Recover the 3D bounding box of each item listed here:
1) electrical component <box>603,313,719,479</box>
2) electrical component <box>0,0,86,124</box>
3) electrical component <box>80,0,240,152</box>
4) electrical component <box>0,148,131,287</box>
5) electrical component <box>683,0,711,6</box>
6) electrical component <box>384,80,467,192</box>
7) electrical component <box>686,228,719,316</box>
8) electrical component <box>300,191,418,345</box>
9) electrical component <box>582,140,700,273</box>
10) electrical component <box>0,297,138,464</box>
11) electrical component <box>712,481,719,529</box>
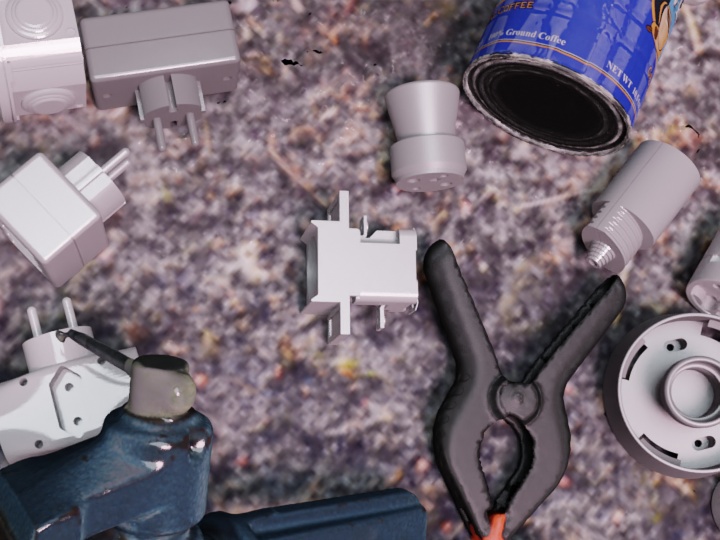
[{"bbox_3d":[0.193,0.072,0.626,0.099,0.064,0.099,-1,81,4],"label":"electrical component"},{"bbox_3d":[-0.181,-0.123,0.588,0.051,0.080,0.080,-11,80,-16],"label":"electrical component"},{"bbox_3d":[-0.110,-0.104,0.612,0.083,0.047,0.075,-10,80,-11],"label":"electrical component"},{"bbox_3d":[-0.153,-0.038,0.581,0.077,0.065,0.047,-44,88,-15],"label":"electrical component"},{"bbox_3d":[0.214,-0.204,0.688,0.043,0.043,0.062,-17,80,-12],"label":"electrical component"},{"bbox_3d":[0.039,-0.078,0.631,0.045,0.045,0.055,-3,79,-10],"label":"electrical component"},{"bbox_3d":[0.230,0.003,0.640,0.055,0.055,0.047,31,71,-1],"label":"electrical component"},{"bbox_3d":[0.000,0.000,0.610,0.064,0.042,0.081,2,78,-13],"label":"electrical component"},{"bbox_3d":[0.162,-0.034,0.642,0.043,0.043,0.081,40,75,1],"label":"electrical component"},{"bbox_3d":[-0.156,0.054,0.572,0.077,0.043,0.079,-15,81,-12],"label":"electrical component"},{"bbox_3d":[0.252,0.132,0.603,0.079,0.077,0.043,-1,78,-10],"label":"electrical component"}]
